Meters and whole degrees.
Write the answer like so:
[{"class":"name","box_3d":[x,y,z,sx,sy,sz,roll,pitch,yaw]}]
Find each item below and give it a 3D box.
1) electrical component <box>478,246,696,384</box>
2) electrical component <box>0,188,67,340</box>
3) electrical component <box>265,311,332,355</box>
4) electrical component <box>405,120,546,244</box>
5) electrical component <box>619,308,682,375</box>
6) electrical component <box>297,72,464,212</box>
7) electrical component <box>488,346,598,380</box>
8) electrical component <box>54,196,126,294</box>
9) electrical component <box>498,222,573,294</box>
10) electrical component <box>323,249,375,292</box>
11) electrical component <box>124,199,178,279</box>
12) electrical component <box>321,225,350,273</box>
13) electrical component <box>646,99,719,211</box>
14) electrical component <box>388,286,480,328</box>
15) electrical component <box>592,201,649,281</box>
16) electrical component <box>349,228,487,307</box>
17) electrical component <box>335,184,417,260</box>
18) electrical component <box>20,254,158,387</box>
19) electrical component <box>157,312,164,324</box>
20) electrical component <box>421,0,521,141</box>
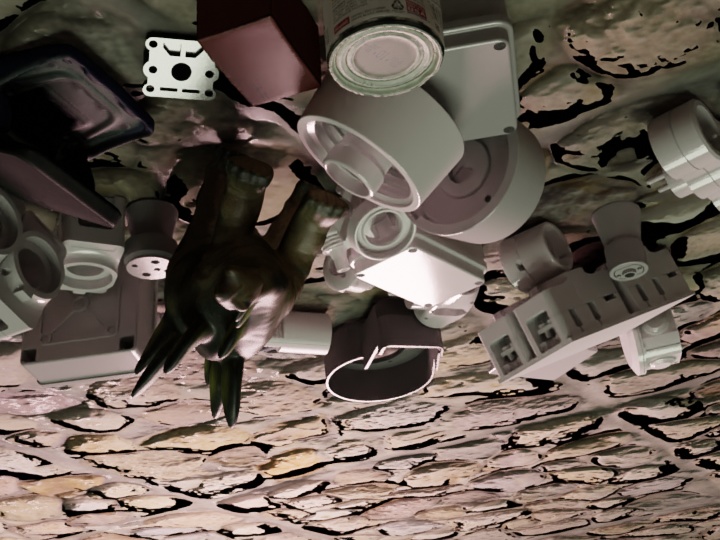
[{"class":"electrical component","box_3d":[0.214,0.038,1.023,0.186,0.060,0.105,-15,164,-38]},{"class":"electrical component","box_3d":[-0.293,-0.028,0.796,0.062,0.089,0.150,-18,129,23]},{"class":"electrical component","box_3d":[-0.074,0.063,1.108,0.081,0.043,0.043,5,151,-18]},{"class":"electrical component","box_3d":[0.088,-0.071,0.809,0.108,0.108,0.060,-24,153,33]},{"class":"electrical component","box_3d":[0.305,0.068,1.139,0.051,0.080,0.080,-14,152,5]},{"class":"electrical component","box_3d":[0.008,-0.083,0.719,0.108,0.060,0.108,32,164,10]},{"class":"electrical component","box_3d":[0.196,0.079,1.174,0.100,0.048,0.099,8,150,-23]},{"class":"electrical component","box_3d":[-0.232,-0.018,0.910,0.050,0.055,0.089,7,151,-22]},{"class":"electrical component","box_3d":[0.163,-0.012,0.988,0.047,0.055,0.055,-30,144,33]},{"class":"electrical component","box_3d":[0.000,0.000,0.997,0.048,0.048,0.062,-27,153,36]},{"class":"electrical component","box_3d":[-0.176,-0.026,0.906,0.045,0.055,0.045,-4,153,-2]},{"class":"electrical component","box_3d":[-0.023,-0.028,0.913,0.035,0.061,0.035,-18,168,-4]},{"class":"electrical component","box_3d":[0.269,-0.082,0.870,0.074,0.052,0.138,-27,146,35]},{"class":"electrical component","box_3d":[0.067,0.021,1.047,0.079,0.043,0.077,4,152,-17]},{"class":"electrical component","box_3d":[0.236,-0.024,0.967,0.044,0.065,0.044,-4,151,-2]},{"class":"electrical component","box_3d":[0.051,-0.017,0.957,0.078,0.057,0.113,-26,146,35]},{"class":"electrical component","box_3d":[0.012,-0.045,0.862,0.058,0.057,0.078,6,120,-25]},{"class":"electrical component","box_3d":[-0.242,0.043,0.970,0.109,0.108,0.056,-8,150,6]},{"class":"electrical component","box_3d":[-0.182,0.057,1.079,0.081,0.043,0.043,3,152,-14]},{"class":"electrical component","box_3d":[0.064,-0.139,0.723,0.078,0.057,0.113,-9,153,7]}]
